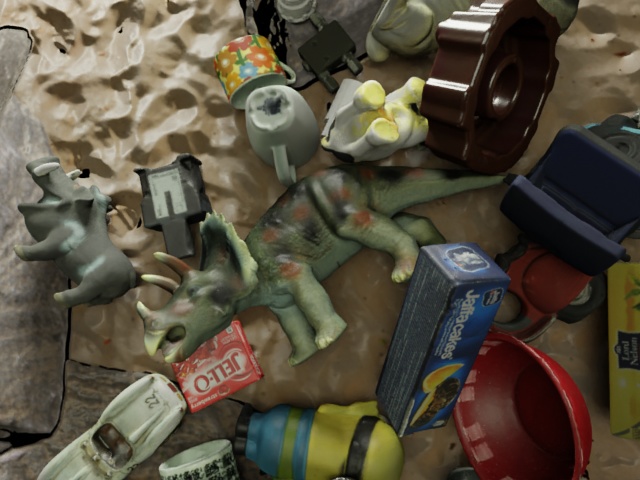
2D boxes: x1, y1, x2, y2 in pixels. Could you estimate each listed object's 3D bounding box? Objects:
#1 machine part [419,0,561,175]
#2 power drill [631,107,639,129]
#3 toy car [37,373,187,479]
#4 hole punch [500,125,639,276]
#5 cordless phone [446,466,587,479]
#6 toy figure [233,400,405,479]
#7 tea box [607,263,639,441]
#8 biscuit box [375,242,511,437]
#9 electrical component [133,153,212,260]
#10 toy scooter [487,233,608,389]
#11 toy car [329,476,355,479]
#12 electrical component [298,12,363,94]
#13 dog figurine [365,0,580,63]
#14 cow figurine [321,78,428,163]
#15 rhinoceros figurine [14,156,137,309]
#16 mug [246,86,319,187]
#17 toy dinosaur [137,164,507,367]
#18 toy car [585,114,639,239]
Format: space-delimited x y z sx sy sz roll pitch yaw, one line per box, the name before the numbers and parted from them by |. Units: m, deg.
machine part | 0.169 -0.151 0.531 0.056 0.179 0.179 27 88 40
power drill | 0.446 -0.044 0.556 0.232 0.086 0.207 0 77 3
toy car | -0.237 0.237 0.607 0.202 0.056 0.073 -44 82 0
hole punch | 0.225 -0.022 0.490 0.142 0.115 0.092 38 65 17
cordless phone | 0.204 0.230 0.561 0.147 0.088 0.184 2 74 7
toy figure | -0.003 0.220 0.566 0.180 0.089 0.082 8 118 2
tea box | 0.338 0.108 0.531 0.068 0.098 0.169 -6 80 49
biscuit box | 0.112 0.099 0.521 0.059 0.063 0.202 -4 125 -22
electrical component | -0.166 -0.035 0.628 0.075 0.047 0.119 -18 84 4
toy scooter | 0.199 0.057 0.569 0.184 0.075 0.135 -45 84 5
toy car | -0.048 0.276 0.504 0.202 0.053 0.089 -1 107 -4
electrical component | 0.006 -0.224 0.640 0.063 0.021 0.094 -36 83 2
dog figurine | 0.167 -0.239 0.595 0.190 0.121 0.172 30 123 -9
cow figurine | 0.085 -0.124 0.584 0.167 0.098 0.068 -16 82 -37
rhinoceros figurine | -0.288 -0.009 0.626 0.112 0.073 0.190 -35 83 3
mug | -0.046 -0.117 0.593 0.081 0.107 0.109 -2 83 7
toy dinosaur | 0.004 -0.006 0.570 0.405 0.131 0.192 -38 85 -12
toy car | 0.317 -0.053 0.548 0.109 0.162 0.102 -44 126 -7
